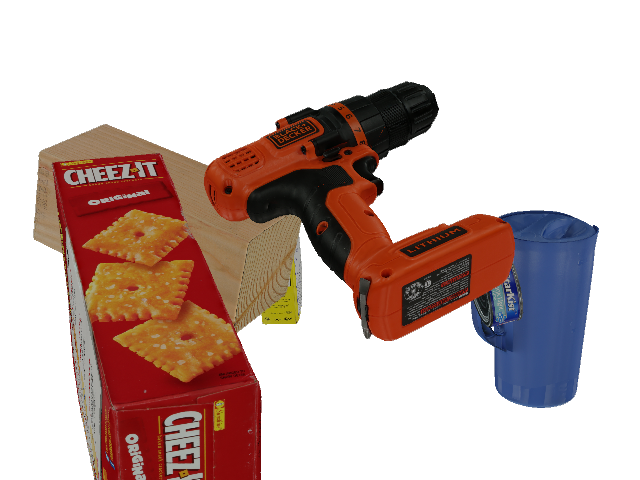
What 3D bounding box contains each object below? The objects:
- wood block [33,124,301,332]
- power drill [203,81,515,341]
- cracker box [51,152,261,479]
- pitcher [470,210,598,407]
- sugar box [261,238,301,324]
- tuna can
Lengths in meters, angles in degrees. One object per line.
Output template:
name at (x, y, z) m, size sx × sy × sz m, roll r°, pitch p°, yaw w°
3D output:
wood block at (-0.130, -0.014, 0.898) m, size 0.206 × 0.090 × 0.090 m, roll 23°, pitch 30°, yaw 20°
power drill at (0.040, -0.029, 0.703) m, size 0.184 × 0.057 × 0.188 m, roll -27°, pitch 45°, yaw -19°
cracker box at (-0.089, 0.074, 0.561) m, size 0.072 × 0.164 × 0.214 m, roll -8°, pitch 34°, yaw -16°
pitcher at (0.276, 0.091, 1.385) m, size 0.149 × 0.243 × 0.144 m, roll 5°, pitch 19°, yaw 16°
sugar box at (-0.046, -0.003, 1.097) m, size 0.048 × 0.093 × 0.176 m, roll -3°, pitch -44°, yaw 3°
tuna can at (0.171, 0.042, 1.064) m, size 0.033 × 0.086 × 0.086 m, roll -15°, pitch 1°, yaw -3°
